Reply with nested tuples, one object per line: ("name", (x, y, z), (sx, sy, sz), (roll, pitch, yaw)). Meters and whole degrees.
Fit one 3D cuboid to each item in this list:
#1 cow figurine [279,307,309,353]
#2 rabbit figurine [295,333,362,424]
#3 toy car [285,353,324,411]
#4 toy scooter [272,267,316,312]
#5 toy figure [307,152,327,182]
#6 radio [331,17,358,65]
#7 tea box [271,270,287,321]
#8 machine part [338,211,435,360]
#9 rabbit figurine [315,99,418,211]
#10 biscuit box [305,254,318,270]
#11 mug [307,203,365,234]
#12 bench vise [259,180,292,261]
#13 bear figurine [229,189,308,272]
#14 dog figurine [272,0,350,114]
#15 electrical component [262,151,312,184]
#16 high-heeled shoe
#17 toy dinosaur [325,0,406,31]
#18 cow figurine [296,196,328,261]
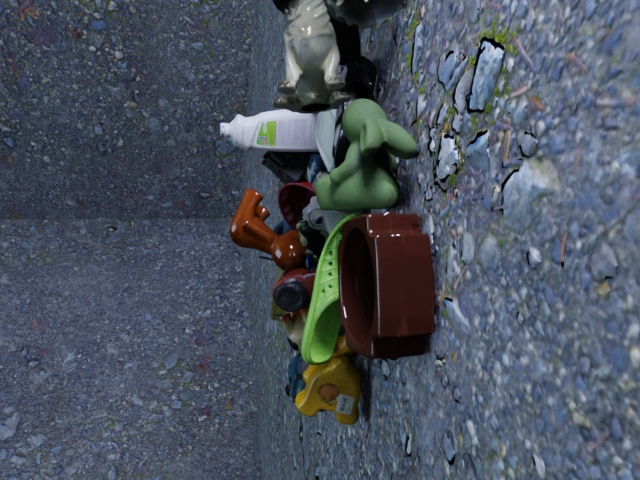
("cow figurine", (-0.019, 0.201, 1.152), (0.195, 0.085, 0.127), (34, -144, -81))
("rabbit figurine", (0.022, 0.248, 1.042), (0.173, 0.122, 0.162), (-55, -31, -80))
("toy car", (-0.013, 0.310, 1.248), (0.103, 0.109, 0.162), (-60, 14, 23))
("toy scooter", (0.000, 0.077, 1.060), (0.135, 0.184, 0.075), (-65, -43, -64))
("toy figure", (0.000, -0.123, 1.238), (0.064, 0.058, 0.154), (-31, -53, -59))
("radio", (0.013, -0.381, 1.117), (0.229, 0.073, 0.131), (144, 124, -74))
("tea box", (-0.073, 0.133, 1.403), (0.170, 0.068, 0.098), (-61, -21, -64))
("machine part", (0.091, 0.065, 0.783), (0.201, 0.087, 0.201), (160, 107, -77))
("rabbit figurine", (0.064, -0.130, 0.806), (0.159, 0.121, 0.170), (-174, 81, -70))
("biscuit box", (0.013, 0.082, 1.173), (0.203, 0.059, 0.062), (-108, 21, -53))
("mug", (0.032, -0.040, 1.003), (0.107, 0.110, 0.081), (84, 169, -48))
("bench vise", (-0.067, -0.030, 1.341), (0.241, 0.129, 0.223), (-79, -10, -55))
("bear figurine", (-0.099, -0.012, 1.198), (0.132, 0.196, 0.120), (-63, -19, -19))
("dog figurine", (-0.018, -0.309, 0.849), (0.172, 0.121, 0.190), (146, 120, -79))
("electrical component", (-0.054, -0.188, 1.290), (0.115, 0.134, 0.058), (-49, -4, -20))
("high-heeled shoe", (0.057, -0.189, 0.938), (0.145, 0.086, 0.248), (-110, 28, -64))
("toy dinosaur", (0.050, -0.429, 0.890), (0.405, 0.131, 0.192), (-127, 38, -78))
("cow figurine", (-0.001, -0.002, 1.104), (0.098, 0.068, 0.167), (-50, -33, -29))
